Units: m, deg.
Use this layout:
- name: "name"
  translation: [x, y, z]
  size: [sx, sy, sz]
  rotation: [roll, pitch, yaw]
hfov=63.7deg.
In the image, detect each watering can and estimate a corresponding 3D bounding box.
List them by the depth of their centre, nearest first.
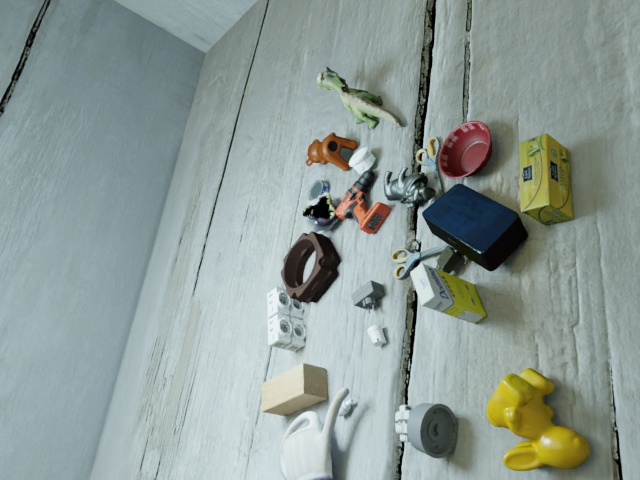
- name: "watering can"
  translation: [-0.013, 0.551, 1.345]
  size: [0.341, 0.103, 0.230]
  rotation: [-50, 37, 33]

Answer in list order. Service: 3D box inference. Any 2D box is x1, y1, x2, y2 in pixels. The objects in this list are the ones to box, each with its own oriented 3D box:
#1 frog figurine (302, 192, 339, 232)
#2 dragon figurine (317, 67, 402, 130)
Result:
- name: "frog figurine"
  translation: [0.005, -0.088, 1.747]
  size: [0.138, 0.123, 0.158]
  rotation: [-60, -3, -8]
- name: "dragon figurine"
  translation: [0.102, -0.486, 1.720]
  size: [0.122, 0.240, 0.416]
  rotation: [-57, 32, 6]
